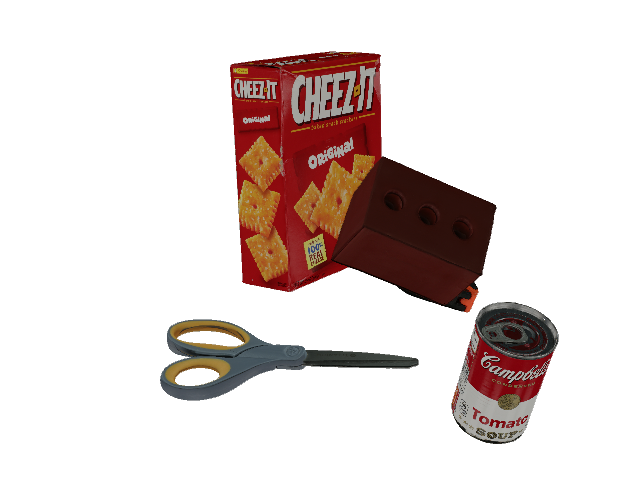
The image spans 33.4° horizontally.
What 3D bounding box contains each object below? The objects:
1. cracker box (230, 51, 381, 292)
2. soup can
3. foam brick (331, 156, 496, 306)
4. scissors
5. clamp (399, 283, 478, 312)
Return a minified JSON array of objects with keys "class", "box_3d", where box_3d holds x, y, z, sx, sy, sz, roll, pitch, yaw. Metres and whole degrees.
[{"class":"cracker box","box_3d":[-0.007,-0.073,1.055,0.072,0.214,0.163,10,18,36]},{"class":"soup can","box_3d":[0.152,0.111,0.893,0.068,0.102,0.068,6,36,-5]},{"class":"foam brick","box_3d":[0.055,-0.005,0.636,0.078,0.053,0.051,22,-30,-8]},{"class":"scissors","box_3d":[-0.035,0.100,0.818,0.202,0.016,0.096,10,36,21]},{"class":"clamp","box_3d":[0.088,0.016,1.244,0.164,0.036,0.210,-22,52,-39]}]
